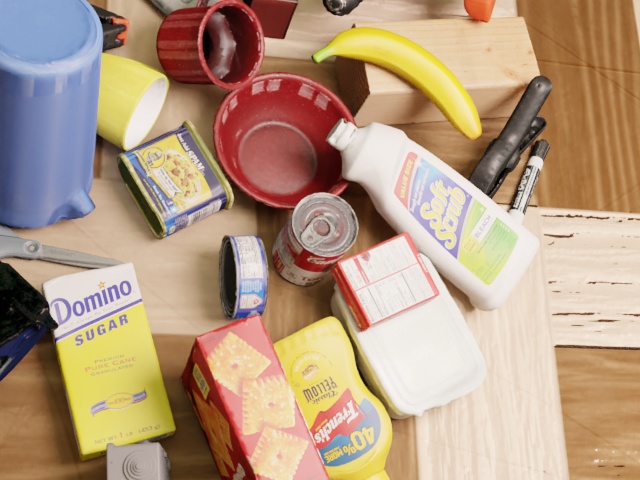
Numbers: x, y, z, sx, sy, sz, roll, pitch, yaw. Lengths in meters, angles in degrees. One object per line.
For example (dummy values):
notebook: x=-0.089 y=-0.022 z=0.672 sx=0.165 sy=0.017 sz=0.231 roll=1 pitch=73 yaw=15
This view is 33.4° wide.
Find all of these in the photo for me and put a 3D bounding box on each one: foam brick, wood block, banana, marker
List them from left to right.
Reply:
foam brick: x=-0.057 y=-0.271 z=1.203 sx=0.051 sy=0.078 sz=0.053 roll=4 pitch=68 yaw=-12
banana: x=0.091 y=-0.176 z=1.131 sx=0.197 sy=0.037 sz=0.069 roll=25 pitch=87 yaw=-4
wood block: x=0.132 y=-0.192 z=1.215 sx=0.205 sy=0.091 sz=0.090 roll=-6 pitch=71 yaw=-16
marker: x=0.241 y=-0.067 z=1.236 sx=0.020 sy=0.020 sz=0.121 roll=26 pitch=66 yaw=-4

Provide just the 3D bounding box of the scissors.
scissors: x=-0.299 y=-0.008 z=1.075 sx=0.201 sy=0.016 sz=0.096 roll=-4 pitch=71 yaw=-16

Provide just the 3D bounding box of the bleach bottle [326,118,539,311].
bleach bottle: x=0.108 y=-0.035 z=1.129 sx=0.250 sy=0.068 sz=0.102 roll=36 pitch=82 yaw=-12

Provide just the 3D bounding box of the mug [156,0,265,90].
mug: x=-0.117 y=-0.218 z=1.131 sx=0.093 sy=0.082 sz=0.117 roll=12 pitch=87 yaw=-47

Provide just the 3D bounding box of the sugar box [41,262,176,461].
sugar box: x=-0.207 y=0.116 z=1.037 sx=0.093 sy=0.048 sz=0.176 roll=-13 pitch=75 yaw=-18

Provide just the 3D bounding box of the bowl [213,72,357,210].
bowl: x=-0.040 y=-0.098 z=1.154 sx=0.162 sy=0.055 sz=0.162 roll=5 pitch=69 yaw=-13

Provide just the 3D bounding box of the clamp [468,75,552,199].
clamp: x=0.211 y=-0.097 z=1.208 sx=0.039 sy=0.120 sz=0.171 roll=35 pitch=90 yaw=23

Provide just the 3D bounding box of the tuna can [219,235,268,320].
tuna can: x=-0.078 y=0.037 z=1.078 sx=0.033 sy=0.086 sz=0.086 roll=-2 pitch=71 yaw=-17

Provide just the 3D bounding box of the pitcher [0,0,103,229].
pitcher: x=-0.278 y=-0.131 z=1.000 sx=0.149 sy=0.243 sz=0.145 roll=1 pitch=60 yaw=-18

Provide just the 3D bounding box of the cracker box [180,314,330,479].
cracker box: x=-0.057 y=0.194 z=0.981 sx=0.072 sy=0.164 sz=0.214 roll=-19 pitch=76 yaw=-18

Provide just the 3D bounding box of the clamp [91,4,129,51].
clamp: x=-0.307 y=-0.224 z=1.120 sx=0.209 sy=0.036 sz=0.164 roll=7 pitch=41 yaw=-17

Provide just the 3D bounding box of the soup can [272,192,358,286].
soup can: x=-0.007 y=0.001 z=1.100 sx=0.068 sy=0.102 sz=0.068 roll=5 pitch=69 yaw=-13

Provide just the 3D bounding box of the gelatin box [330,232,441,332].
gelatin box: x=0.065 y=0.043 z=1.075 sx=0.089 sy=0.030 sz=0.073 roll=-23 pitch=78 yaw=-21

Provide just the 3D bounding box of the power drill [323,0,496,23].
power drill: x=0.106 y=-0.292 z=1.205 sx=0.188 sy=0.057 sz=0.184 roll=11 pitch=38 yaw=11

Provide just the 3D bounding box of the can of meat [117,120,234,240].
can of meat: x=-0.152 y=-0.061 z=1.111 sx=0.083 sy=0.057 sz=0.102 roll=-28 pitch=79 yaw=-20

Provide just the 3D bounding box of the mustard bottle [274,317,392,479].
mustard bottle: x=0.017 y=0.180 z=1.061 sx=0.096 sy=0.058 sz=0.192 roll=-27 pitch=80 yaw=-2
